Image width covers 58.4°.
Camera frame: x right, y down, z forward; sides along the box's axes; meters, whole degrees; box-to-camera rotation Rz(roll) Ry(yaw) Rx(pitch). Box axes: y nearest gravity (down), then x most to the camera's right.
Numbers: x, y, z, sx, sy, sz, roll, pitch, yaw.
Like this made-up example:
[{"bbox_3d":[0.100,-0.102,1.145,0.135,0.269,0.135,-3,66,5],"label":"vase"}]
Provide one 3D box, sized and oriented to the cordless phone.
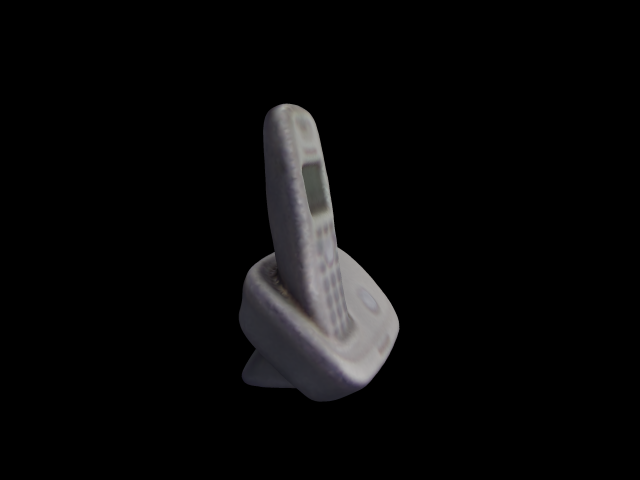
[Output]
[{"bbox_3d":[0.004,0.001,0.400,0.094,0.185,0.148,3,11,16],"label":"cordless phone"}]
